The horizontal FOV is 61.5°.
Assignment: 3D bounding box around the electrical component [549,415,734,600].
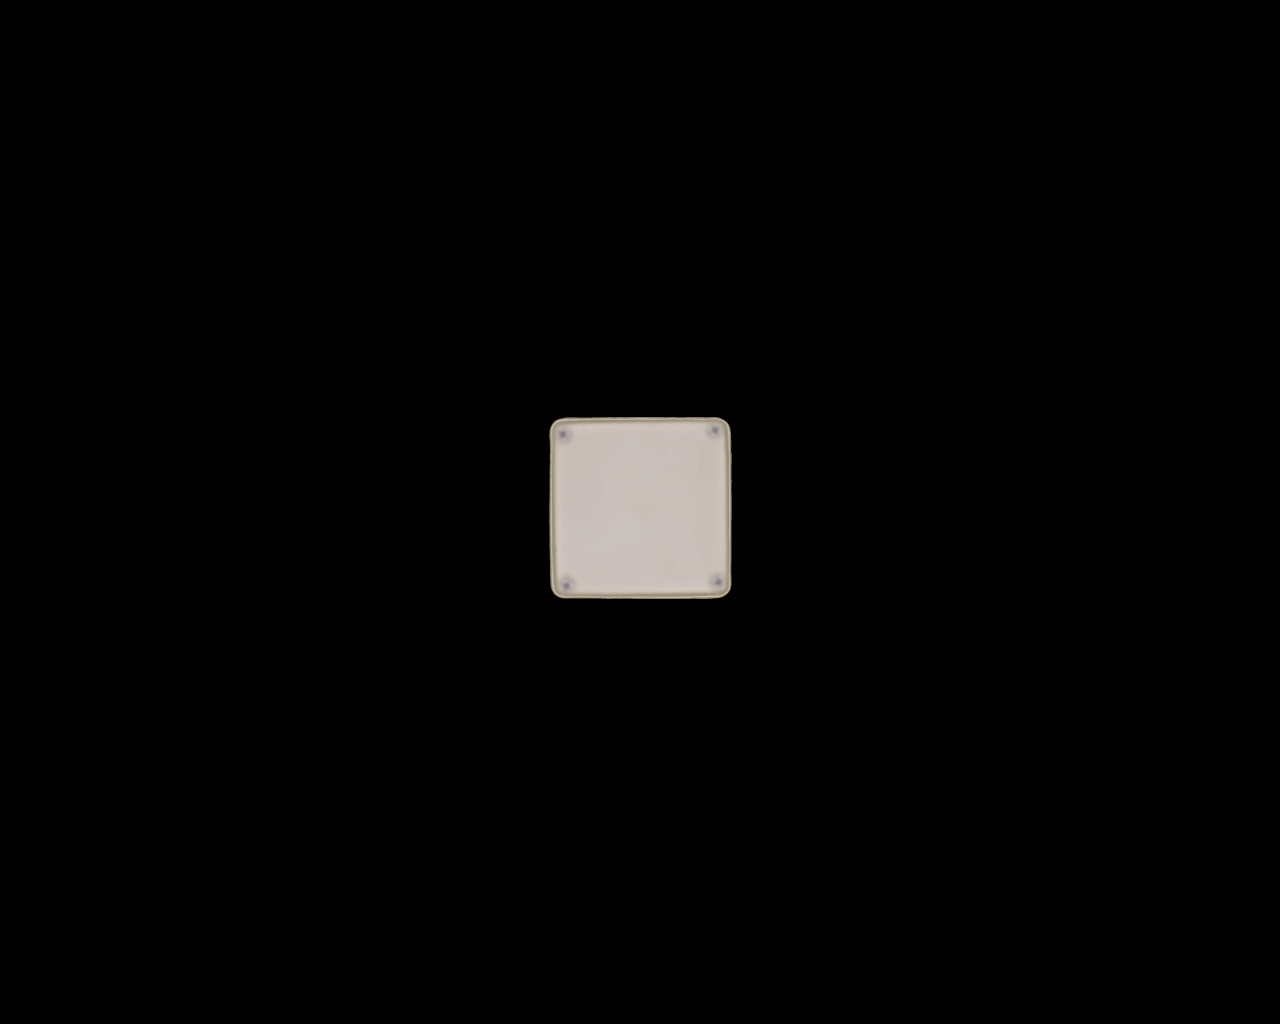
[{"bbox_3d":[0.001,-0.003,0.650,0.109,0.108,0.056,0,0,0],"label":"electrical component"}]
